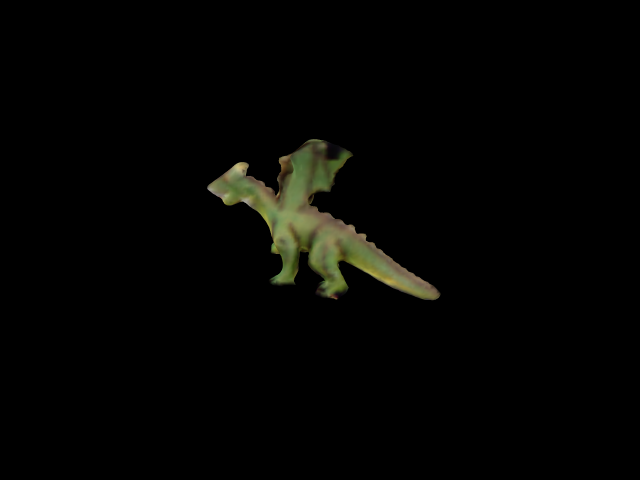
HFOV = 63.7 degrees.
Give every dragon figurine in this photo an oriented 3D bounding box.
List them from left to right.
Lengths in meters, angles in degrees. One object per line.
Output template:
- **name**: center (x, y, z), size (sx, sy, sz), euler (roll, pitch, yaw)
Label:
- **dragon figurine**: center (0.003, -0.043, 0.850), size (0.411, 0.238, 0.124), euler (9, 25, 18)
